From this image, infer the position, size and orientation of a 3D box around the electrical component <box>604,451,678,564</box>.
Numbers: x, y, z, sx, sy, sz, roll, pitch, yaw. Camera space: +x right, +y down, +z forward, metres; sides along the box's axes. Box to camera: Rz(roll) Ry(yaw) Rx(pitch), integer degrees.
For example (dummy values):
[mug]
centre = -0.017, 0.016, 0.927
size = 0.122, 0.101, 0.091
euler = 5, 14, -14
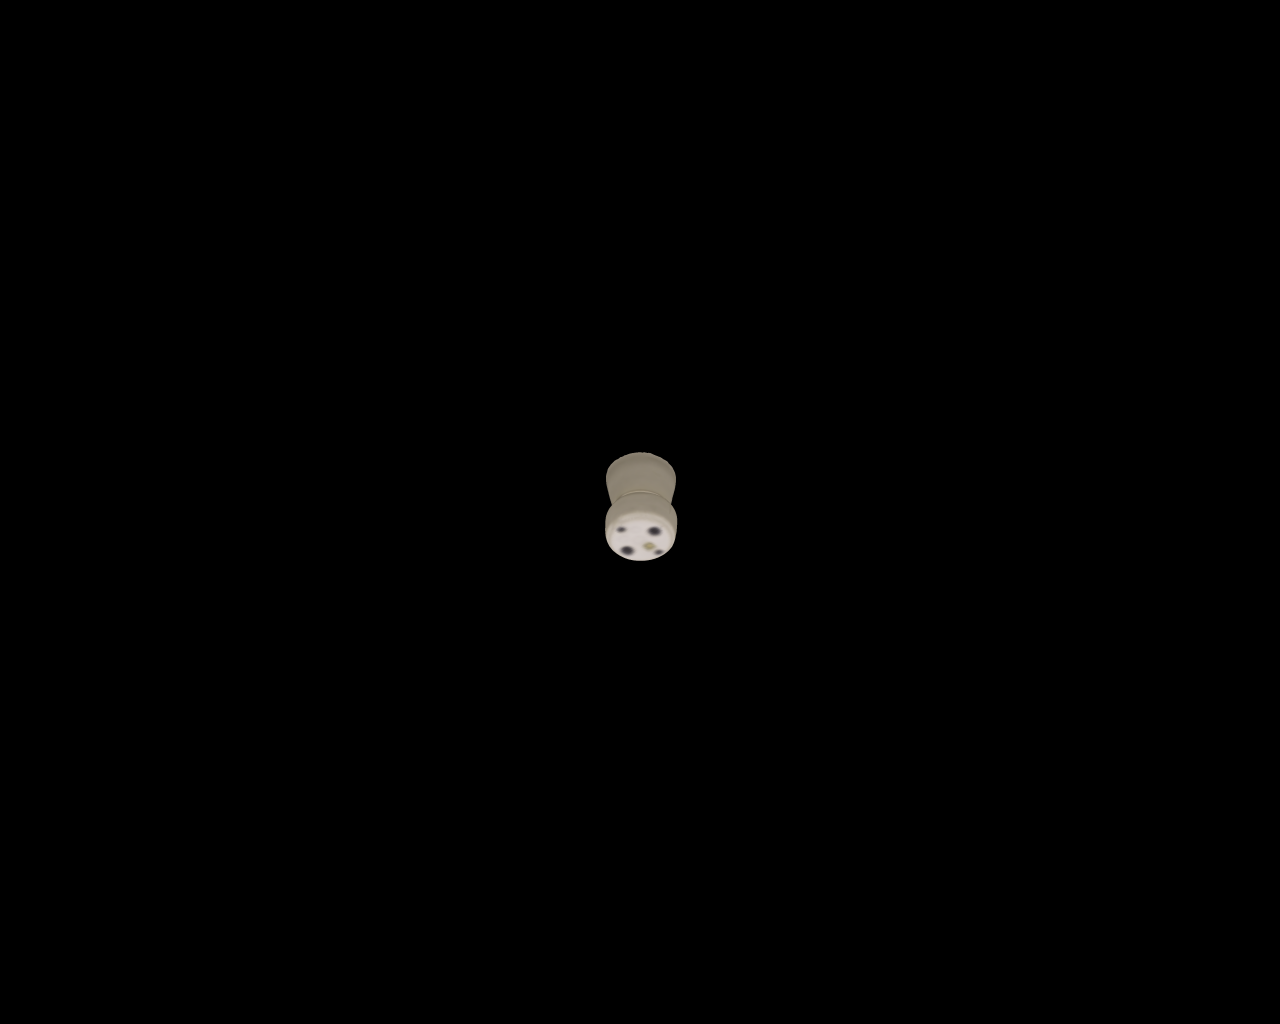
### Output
[electrical component]
centre = 0.001, -0.003, 0.650
size = 0.045, 0.055, 0.044
euler = 0, -45, 0
